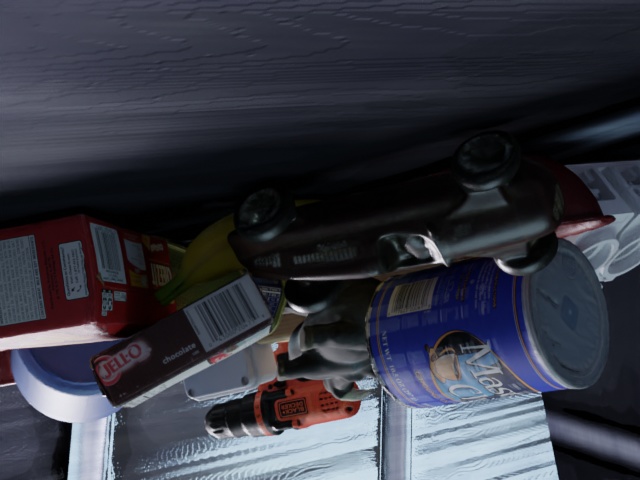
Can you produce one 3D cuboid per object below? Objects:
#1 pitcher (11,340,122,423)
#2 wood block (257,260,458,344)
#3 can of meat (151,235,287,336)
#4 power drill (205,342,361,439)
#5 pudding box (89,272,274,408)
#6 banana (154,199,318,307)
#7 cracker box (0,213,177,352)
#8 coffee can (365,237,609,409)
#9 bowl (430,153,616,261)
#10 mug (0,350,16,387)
[{"bbox_3d":[-0.220,0.087,0.940,0.149,0.145,0.243,-21,174,-16],"label":"pitcher"},{"bbox_3d":[0.043,0.036,1.005,0.206,0.091,0.090,-12,173,20],"label":"wood block"},{"bbox_3d":[-0.085,0.035,0.794,0.102,0.057,0.083,18,-179,18],"label":"can of meat"},{"bbox_3d":[-0.056,0.119,1.164,0.185,0.187,0.057,-14,175,20],"label":"power drill"},{"bbox_3d":[-0.085,0.066,0.682,0.113,0.039,0.090,-27,174,-7],"label":"pudding box"},{"bbox_3d":[-0.024,-0.001,0.732,0.197,0.037,0.070,-11,158,-44],"label":"banana"},{"bbox_3d":[-0.217,0.042,0.683,0.214,0.072,0.164,-10,174,8],"label":"cracker box"},{"bbox_3d":[0.118,0.062,0.758,0.141,0.103,0.102,-16,172,41],"label":"coffee can"},{"bbox_3d":[0.116,-0.022,0.733,0.162,0.055,0.162,-10,174,-1],"label":"bowl"},{"bbox_3d":[-0.356,0.116,1.121,0.093,0.081,0.117,-11,175,7],"label":"mug"}]
